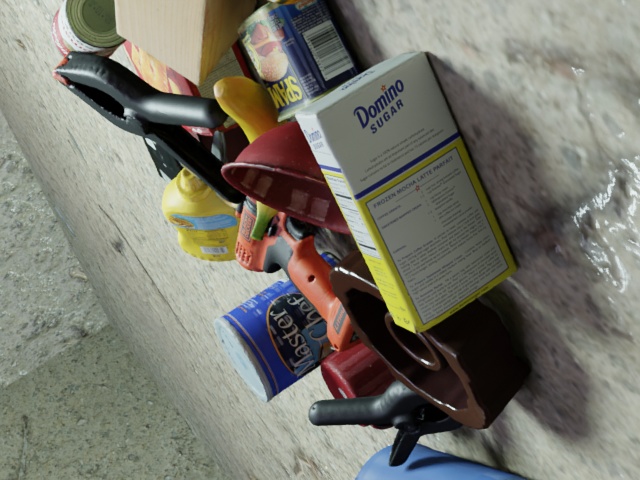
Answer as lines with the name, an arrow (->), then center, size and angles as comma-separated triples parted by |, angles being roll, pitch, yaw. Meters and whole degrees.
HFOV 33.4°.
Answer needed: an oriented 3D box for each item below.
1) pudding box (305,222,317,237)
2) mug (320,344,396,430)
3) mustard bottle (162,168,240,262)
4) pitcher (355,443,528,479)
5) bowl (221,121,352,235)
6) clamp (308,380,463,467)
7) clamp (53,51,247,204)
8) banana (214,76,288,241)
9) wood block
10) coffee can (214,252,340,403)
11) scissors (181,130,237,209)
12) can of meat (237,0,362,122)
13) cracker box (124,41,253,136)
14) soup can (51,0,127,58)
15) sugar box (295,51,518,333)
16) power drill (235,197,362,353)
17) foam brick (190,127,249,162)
pudding box -> -0.055, -0.036, 1.164 | 0.090, 0.039, 0.114 | 63, 161, -11
mug -> 0.058, 0.145, 1.088 | 0.093, 0.081, 0.117 | 34, 151, 54
mustard bottle -> -0.134, -0.035, 1.254 | 0.191, 0.096, 0.058 | 75, -162, -66
pitcher -> 0.121, 0.273, 1.042 | 0.145, 0.149, 0.243 | 60, 160, -5
bowl -> 0.004, -0.052, 0.861 | 0.162, 0.055, 0.162 | 19, 170, 3
clamp -> 0.087, 0.168, 1.004 | 0.172, 0.039, 0.120 | -22, 137, 37
clamp -> -0.155, -0.120, 0.973 | 0.210, 0.036, 0.165 | 32, 160, 8
banana -> -0.049, -0.081, 0.918 | 0.037, 0.069, 0.198 | 10, 145, 17
wood block -> -0.102, -0.221, 0.839 | 0.091, 0.090, 0.206 | 34, 160, 3
coffee can -> -0.027, 0.091, 1.131 | 0.103, 0.140, 0.103 | 51, 162, 23
scissors -> -0.117, -0.086, 1.078 | 0.096, 0.016, 0.202 | 33, 165, 17
can of meat -> -0.017, -0.145, 0.830 | 0.084, 0.057, 0.102 | 63, 163, -8
cracker box -> -0.154, -0.214, 1.066 | 0.164, 0.072, 0.213 | 22, 141, 62
soup can -> -0.215, -0.207, 1.015 | 0.068, 0.068, 0.102 | 61, 162, -10
sugar box -> 0.062, -0.032, 0.744 | 0.176, 0.093, 0.048 | 64, 163, -16
power drill -> -0.007, 0.001, 1.027 | 0.188, 0.057, 0.185 | 46, 143, 28
foam brick -> -0.121, -0.115, 1.181 | 0.078, 0.053, 0.051 | 31, 149, 57
